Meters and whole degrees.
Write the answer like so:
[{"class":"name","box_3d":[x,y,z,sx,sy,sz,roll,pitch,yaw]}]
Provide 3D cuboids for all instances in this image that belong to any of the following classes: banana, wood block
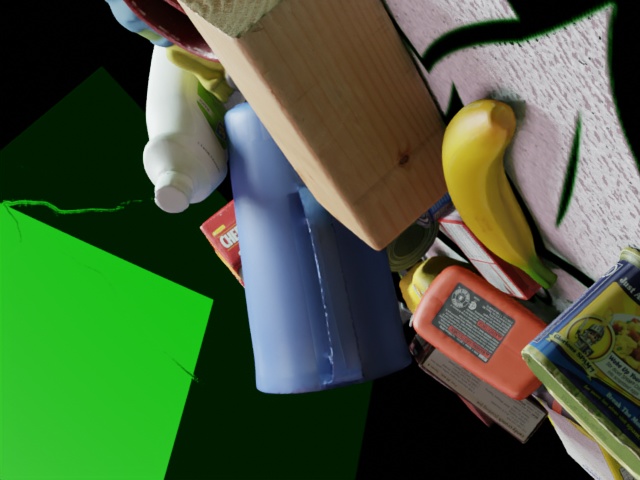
[{"class":"banana","box_3d":[0.107,-0.036,0.658,0.070,0.037,0.197,25,163,31]},{"class":"wood block","box_3d":[0.007,-0.100,0.699,0.090,0.091,0.206,43,172,46]}]

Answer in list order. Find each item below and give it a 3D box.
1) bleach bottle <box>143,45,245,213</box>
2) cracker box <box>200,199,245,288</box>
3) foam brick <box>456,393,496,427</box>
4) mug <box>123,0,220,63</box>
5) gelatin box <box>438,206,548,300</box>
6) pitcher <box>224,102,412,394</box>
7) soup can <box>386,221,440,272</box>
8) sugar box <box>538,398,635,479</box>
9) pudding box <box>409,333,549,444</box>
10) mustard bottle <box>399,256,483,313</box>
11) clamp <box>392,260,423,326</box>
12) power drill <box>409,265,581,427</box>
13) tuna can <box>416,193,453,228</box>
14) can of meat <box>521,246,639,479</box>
[{"class":"bleach bottle","box_3d":[-0.113,-0.123,0.931,0.102,0.068,0.250,49,-150,-33]},{"class":"cracker box","box_3d":[-0.052,-0.020,1.322,0.072,0.164,0.213,51,175,11]},{"class":"foam brick","box_3d":[0.175,0.138,1.078,0.051,0.078,0.053,49,175,-19]},{"class":"mug","box_3d":[-0.074,-0.181,0.762,0.117,0.081,0.093,29,171,13]},{"class":"gelatin box","box_3d":[0.128,0.005,0.781,0.073,0.030,0.089,50,177,-5]},{"class":"pitcher","box_3d":[-0.006,0.001,0.883,0.149,0.144,0.243,-7,95,40]},{"class":"soup can","box_3d":[0.051,-0.027,0.968,0.102,0.068,0.068,45,173,34]},{"class":"sugar box","box_3d":[0.243,0.169,0.930,0.093,0.048,0.176,45,176,39]},{"class":"pudding box","box_3d":[0.132,0.117,0.904,0.113,0.039,0.090,35,-178,-3]},{"class":"mustard bottle","box_3d":[0.127,0.057,0.989,0.096,0.058,0.191,46,174,2]},{"class":"clamp","box_3d":[0.120,0.079,1.203,0.165,0.036,0.210,17,148,30]},{"class":"power drill","box_3d":[0.158,0.090,0.771,0.185,0.057,0.187,33,-179,31]},{"class":"tuna can","box_3d":[0.069,-0.052,0.834,0.086,0.033,0.086,48,174,6]},{"class":"can of meat","box_3d":[0.174,0.069,0.583,0.102,0.084,0.057,46,174,25]}]
